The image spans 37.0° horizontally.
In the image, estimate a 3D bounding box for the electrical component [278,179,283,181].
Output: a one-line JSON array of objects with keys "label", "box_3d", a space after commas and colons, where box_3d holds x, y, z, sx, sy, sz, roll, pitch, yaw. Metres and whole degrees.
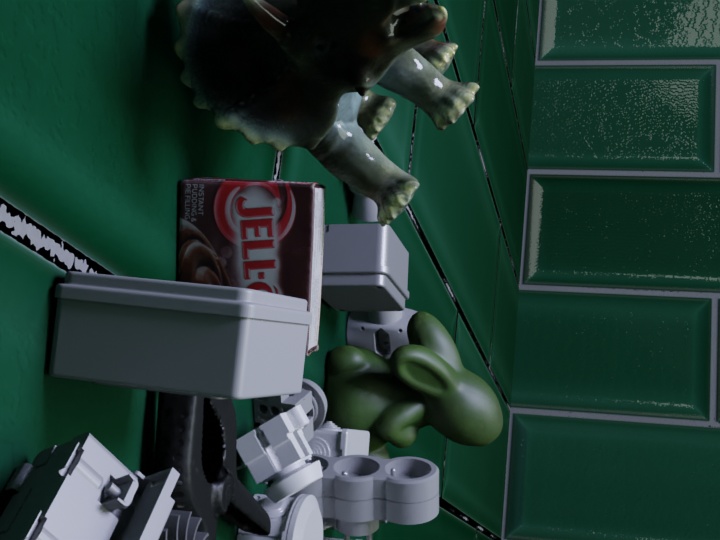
[{"label": "electrical component", "box_3d": [-0.062, -0.041, 0.846, 0.035, 0.035, 0.061, -59, 146, -62]}]

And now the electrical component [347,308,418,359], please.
[{"label": "electrical component", "box_3d": [0.027, 0.050, 1.124, 0.043, 0.077, 0.079, -65, 154, -56]}]

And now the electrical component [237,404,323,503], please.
[{"label": "electrical component", "box_3d": [-0.060, 0.143, 0.816, 0.055, 0.066, 0.048, 60, 11, 10]}]

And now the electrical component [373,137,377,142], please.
[{"label": "electrical component", "box_3d": [-0.004, -0.129, 1.050, 0.040, 0.040, 0.078, -62, 151, -60]}]

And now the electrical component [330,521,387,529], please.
[{"label": "electrical component", "box_3d": [-0.003, 0.243, 1.070, 0.035, 0.061, 0.035, 2, 90, -76]}]

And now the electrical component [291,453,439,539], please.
[{"label": "electrical component", "box_3d": [-0.002, 0.200, 0.910, 0.052, 0.138, 0.073, -65, 155, -74]}]

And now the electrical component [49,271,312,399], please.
[{"label": "electrical component", "box_3d": [-0.093, 0.036, 0.582, 0.109, 0.109, 0.056, 19, 77, -75]}]

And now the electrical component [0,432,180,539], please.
[{"label": "electrical component", "box_3d": [-0.140, 0.139, 0.488, 0.063, 0.079, 0.121, 51, 34, -25]}]

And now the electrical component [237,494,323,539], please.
[{"label": "electrical component", "box_3d": [-0.062, 0.217, 0.852, 0.080, 0.051, 0.080, 3, 90, -76]}]

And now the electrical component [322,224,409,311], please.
[{"label": "electrical component", "box_3d": [0.000, 0.000, 1.010, 0.113, 0.078, 0.057, 48, 43, -70]}]

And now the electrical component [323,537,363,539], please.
[{"label": "electrical component", "box_3d": [-0.044, 0.304, 0.915, 0.150, 0.062, 0.089, -51, 141, -67]}]

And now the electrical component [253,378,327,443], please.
[{"label": "electrical component", "box_3d": [-0.056, 0.117, 0.873, 0.055, 0.048, 0.066, -37, 128, -63]}]

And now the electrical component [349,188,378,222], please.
[{"label": "electrical component", "box_3d": [0.011, -0.084, 1.106, 0.045, 0.045, 0.055, -70, 157, -50]}]

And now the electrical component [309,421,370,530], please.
[{"label": "electrical component", "box_3d": [-0.027, 0.190, 0.991, 0.100, 0.048, 0.099, 35, 58, -73]}]
